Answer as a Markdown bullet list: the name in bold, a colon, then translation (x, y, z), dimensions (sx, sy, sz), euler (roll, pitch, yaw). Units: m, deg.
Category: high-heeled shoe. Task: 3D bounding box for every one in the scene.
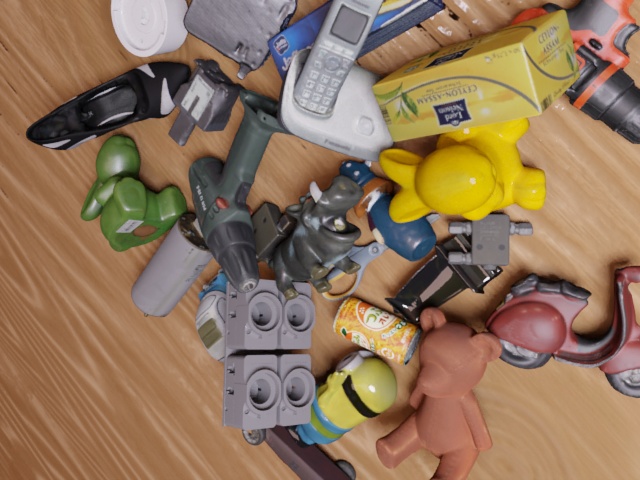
- **high-heeled shoe**: translation (-0.314, -0.201, 0.787), dimensions (0.249, 0.145, 0.086), euler (-23, 92, 33)

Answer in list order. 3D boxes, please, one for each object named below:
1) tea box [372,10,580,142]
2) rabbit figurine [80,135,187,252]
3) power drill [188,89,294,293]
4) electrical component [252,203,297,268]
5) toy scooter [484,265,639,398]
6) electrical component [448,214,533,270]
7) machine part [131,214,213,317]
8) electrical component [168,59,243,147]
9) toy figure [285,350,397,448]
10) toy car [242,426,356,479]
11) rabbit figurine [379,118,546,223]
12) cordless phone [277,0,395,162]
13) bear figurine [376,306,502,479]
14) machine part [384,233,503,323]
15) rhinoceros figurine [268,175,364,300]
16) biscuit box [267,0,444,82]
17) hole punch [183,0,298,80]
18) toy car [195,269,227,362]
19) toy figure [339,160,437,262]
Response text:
- **tea box**: translation (0.149, -0.156, 0.530), dimensions (0.170, 0.098, 0.068), euler (0, 121, 47)
- **rabbit figurine**: translation (-0.304, -0.078, 0.852), dimensions (0.159, 0.121, 0.170), euler (-39, 65, 38)
- **power drill**: translation (-0.092, -0.075, 0.696), dimensions (0.232, 0.086, 0.207), euler (53, 127, 43)
- **electrical component**: translation (-0.067, -0.004, 0.762), dimensions (0.102, 0.045, 0.078), euler (-50, 49, 26)
- **toy scooter**: translation (0.277, 0.081, 0.575), dimensions (0.184, 0.075, 0.135), euler (13, 109, 22)
- **electrical component**: translation (0.194, 0.003, 0.614), dimensions (0.094, 0.021, 0.063), euler (0, 84, 11)
- **machine part**: translation (-0.226, 0.042, 0.840), dimensions (0.079, 0.079, 0.243), euler (48, 119, 10)
- **electrical component**: translation (-0.167, -0.188, 0.766), dimensions (0.075, 0.048, 0.119), euler (42, 119, 14)
- **toy figure**: translation (0.031, 0.226, 0.744), dimensions (0.089, 0.082, 0.180), euler (40, 114, 2)
- **toy car**: translation (-0.034, 0.317, 0.796), dimensions (0.202, 0.089, 0.053), euler (38, 114, 14)
- **rabbit figurine**: translation (0.142, -0.073, 0.553), dimensions (0.163, 0.173, 0.121), euler (-5, 104, 25)
- **cordless phone**: translation (0.044, -0.188, 0.590), dimensions (0.146, 0.089, 0.184), euler (15, 125, -22)
- **bear figurine**: translation (0.141, 0.189, 0.628), dimensions (0.120, 0.132, 0.195), euler (26, 136, 39)
- **machine part**: translation (0.147, 0.052, 0.657), dimensions (0.139, 0.039, 0.084), euler (-39, 87, 22)
- **rhinoceros figurine**: translation (-0.001, -0.002, 0.663), dimensions (0.190, 0.073, 0.112), euler (-52, 53, 49)
- **biscuit box**: translation (0.036, -0.250, 0.630), dimensions (0.203, 0.063, 0.059), euler (-21, 91, 31)
- **hole punch**: translation (-0.097, -0.295, 0.690), dimensions (0.116, 0.092, 0.142), euler (32, 116, -13)
- **toy car**: translation (-0.128, 0.124, 0.793), dimensions (0.109, 0.103, 0.161), euler (-39, 85, 30)
- **toy figure**: translation (0.075, -0.039, 0.657), dimensions (0.155, 0.064, 0.057), euler (49, 140, 29)
